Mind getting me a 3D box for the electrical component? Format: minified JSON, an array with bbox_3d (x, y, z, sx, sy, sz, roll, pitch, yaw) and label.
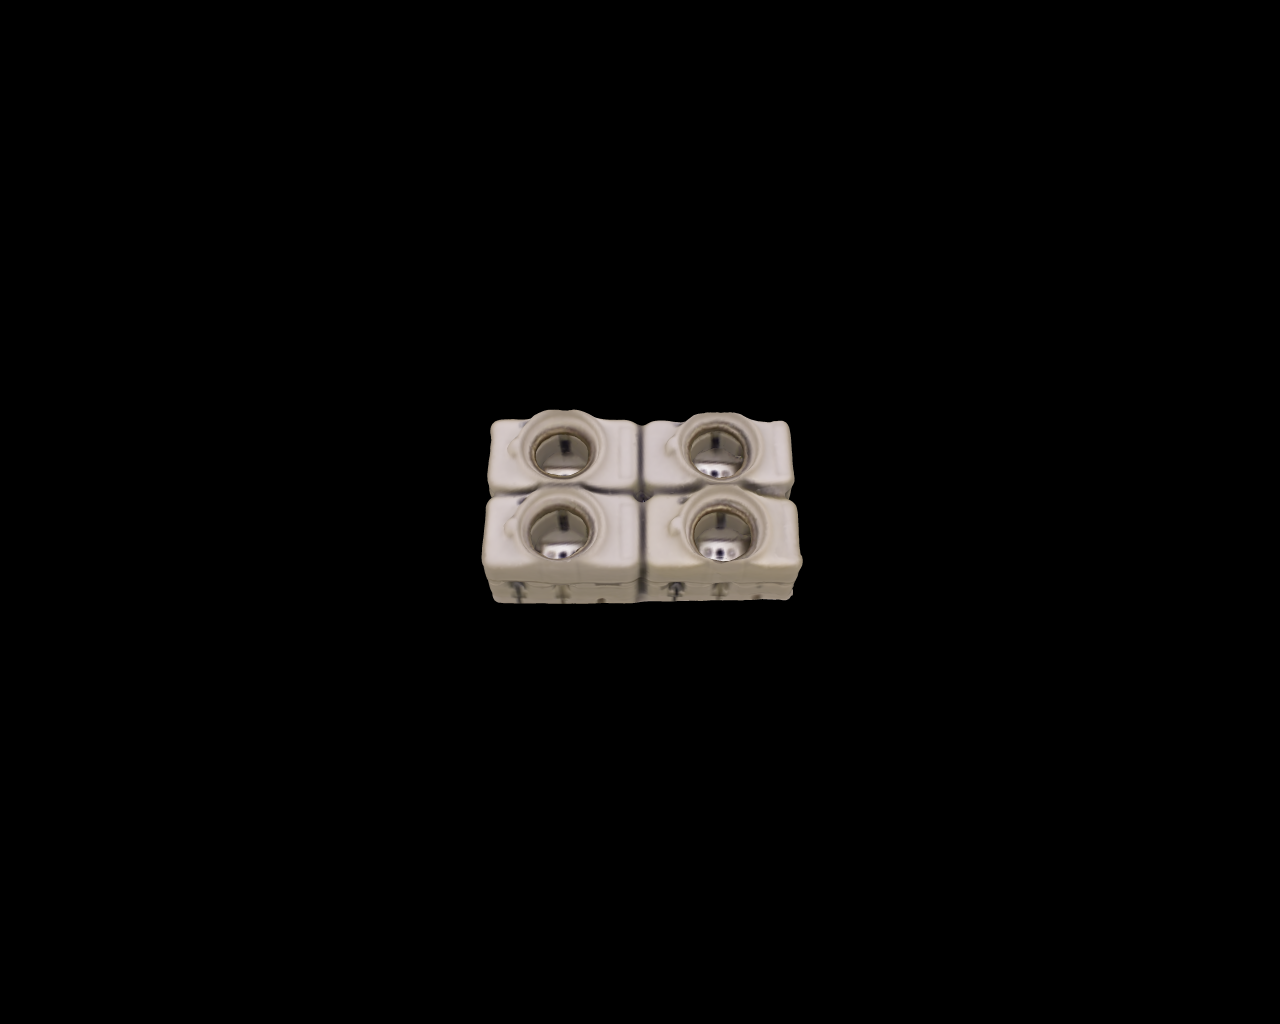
[{"bbox_3d":[0.001,-0.003,0.650,0.186,0.105,0.060,0,-28,0],"label":"electrical component"}]
